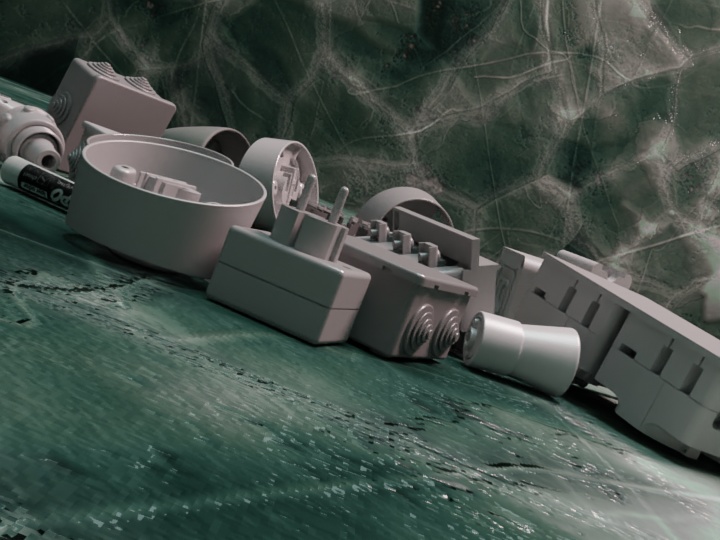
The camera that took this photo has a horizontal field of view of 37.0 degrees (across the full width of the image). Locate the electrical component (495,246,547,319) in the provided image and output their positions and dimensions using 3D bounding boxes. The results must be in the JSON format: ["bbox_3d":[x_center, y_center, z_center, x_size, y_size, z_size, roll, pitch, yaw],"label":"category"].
[{"bbox_3d":[0.138,0.028,0.863,0.057,0.078,0.113,18,5,-4],"label":"electrical component"}]

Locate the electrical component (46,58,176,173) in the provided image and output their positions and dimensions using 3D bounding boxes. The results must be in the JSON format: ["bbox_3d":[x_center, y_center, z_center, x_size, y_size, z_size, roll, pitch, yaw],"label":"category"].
[{"bbox_3d":[-0.222,-0.126,0.927,0.048,0.099,0.100,41,15,36],"label":"electrical component"}]

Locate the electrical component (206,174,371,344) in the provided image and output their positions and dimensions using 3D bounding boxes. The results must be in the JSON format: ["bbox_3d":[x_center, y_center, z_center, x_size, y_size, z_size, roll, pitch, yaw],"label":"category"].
[{"bbox_3d":[-0.029,-0.010,0.547,0.066,0.076,0.047,22,5,18],"label":"electrical component"}]

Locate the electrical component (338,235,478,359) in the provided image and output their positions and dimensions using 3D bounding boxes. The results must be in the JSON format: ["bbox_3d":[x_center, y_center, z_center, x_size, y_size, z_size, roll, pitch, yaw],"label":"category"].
[{"bbox_3d":[0.007,0.014,0.613,0.100,0.048,0.100,23,5,26],"label":"electrical component"}]

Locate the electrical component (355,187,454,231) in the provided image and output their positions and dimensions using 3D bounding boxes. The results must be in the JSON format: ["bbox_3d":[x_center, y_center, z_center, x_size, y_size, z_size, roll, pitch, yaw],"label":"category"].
[{"bbox_3d":[0.045,-0.036,1.110,0.099,0.099,0.064,19,11,-24],"label":"electrical component"}]

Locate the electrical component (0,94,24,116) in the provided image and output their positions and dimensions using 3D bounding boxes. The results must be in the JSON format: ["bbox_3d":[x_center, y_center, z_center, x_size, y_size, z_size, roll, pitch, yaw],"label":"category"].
[{"bbox_3d":[-0.300,-0.122,0.850,0.077,0.044,0.079,20,5,-10],"label":"electrical component"}]

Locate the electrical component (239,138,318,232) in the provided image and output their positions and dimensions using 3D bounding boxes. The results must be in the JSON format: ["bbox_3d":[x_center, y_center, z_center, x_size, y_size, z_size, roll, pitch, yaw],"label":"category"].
[{"bbox_3d":[-0.080,-0.081,1.068,0.064,0.099,0.099,16,2,23],"label":"electrical component"}]

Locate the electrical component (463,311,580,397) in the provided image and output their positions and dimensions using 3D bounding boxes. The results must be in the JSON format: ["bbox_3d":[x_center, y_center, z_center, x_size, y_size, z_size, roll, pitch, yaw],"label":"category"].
[{"bbox_3d":[0.097,0.049,0.662,0.065,0.044,0.044,16,5,-10],"label":"electrical component"}]

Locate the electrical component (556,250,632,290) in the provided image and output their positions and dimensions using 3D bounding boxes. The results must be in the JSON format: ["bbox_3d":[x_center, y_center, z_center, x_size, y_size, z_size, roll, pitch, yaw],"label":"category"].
[{"bbox_3d":[0.186,0.034,0.934,0.050,0.089,0.056,18,5,-33],"label":"electrical component"}]

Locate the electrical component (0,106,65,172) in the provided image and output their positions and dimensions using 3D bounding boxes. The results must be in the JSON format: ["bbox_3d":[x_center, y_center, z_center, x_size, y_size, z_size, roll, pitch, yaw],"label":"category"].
[{"bbox_3d":[-0.230,-0.086,0.762,0.048,0.048,0.062,17,13,-39],"label":"electrical component"}]

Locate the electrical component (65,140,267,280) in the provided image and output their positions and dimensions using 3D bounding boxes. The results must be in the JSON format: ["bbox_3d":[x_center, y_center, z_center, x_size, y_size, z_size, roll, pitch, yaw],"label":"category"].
[{"bbox_3d":[-0.105,-0.035,0.577,0.099,0.064,0.099,21,4,-2],"label":"electrical component"}]

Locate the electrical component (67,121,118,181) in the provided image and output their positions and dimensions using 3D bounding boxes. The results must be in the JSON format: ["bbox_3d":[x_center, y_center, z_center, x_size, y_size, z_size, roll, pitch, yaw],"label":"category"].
[{"bbox_3d":[-0.172,-0.073,0.833,0.100,0.048,0.100,18,5,-28],"label":"electrical component"}]

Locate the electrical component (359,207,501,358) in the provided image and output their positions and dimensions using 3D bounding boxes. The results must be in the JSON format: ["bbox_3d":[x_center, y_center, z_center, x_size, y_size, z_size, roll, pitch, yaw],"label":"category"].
[{"bbox_3d":[0.036,0.007,0.725,0.063,0.078,0.121,-4,14,-22],"label":"electrical component"}]

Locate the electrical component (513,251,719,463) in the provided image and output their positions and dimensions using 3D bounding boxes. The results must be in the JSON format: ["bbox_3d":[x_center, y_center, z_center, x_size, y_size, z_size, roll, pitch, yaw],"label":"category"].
[{"bbox_3d":[0.192,0.062,0.689,0.105,0.060,0.186,21,10,-30],"label":"electrical component"}]

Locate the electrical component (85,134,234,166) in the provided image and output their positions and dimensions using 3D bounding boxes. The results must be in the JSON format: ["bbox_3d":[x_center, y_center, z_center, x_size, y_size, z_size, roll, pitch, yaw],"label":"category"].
[{"bbox_3d":[-0.143,-0.063,0.740,0.099,0.064,0.099,21,4,-2],"label":"electrical component"}]
